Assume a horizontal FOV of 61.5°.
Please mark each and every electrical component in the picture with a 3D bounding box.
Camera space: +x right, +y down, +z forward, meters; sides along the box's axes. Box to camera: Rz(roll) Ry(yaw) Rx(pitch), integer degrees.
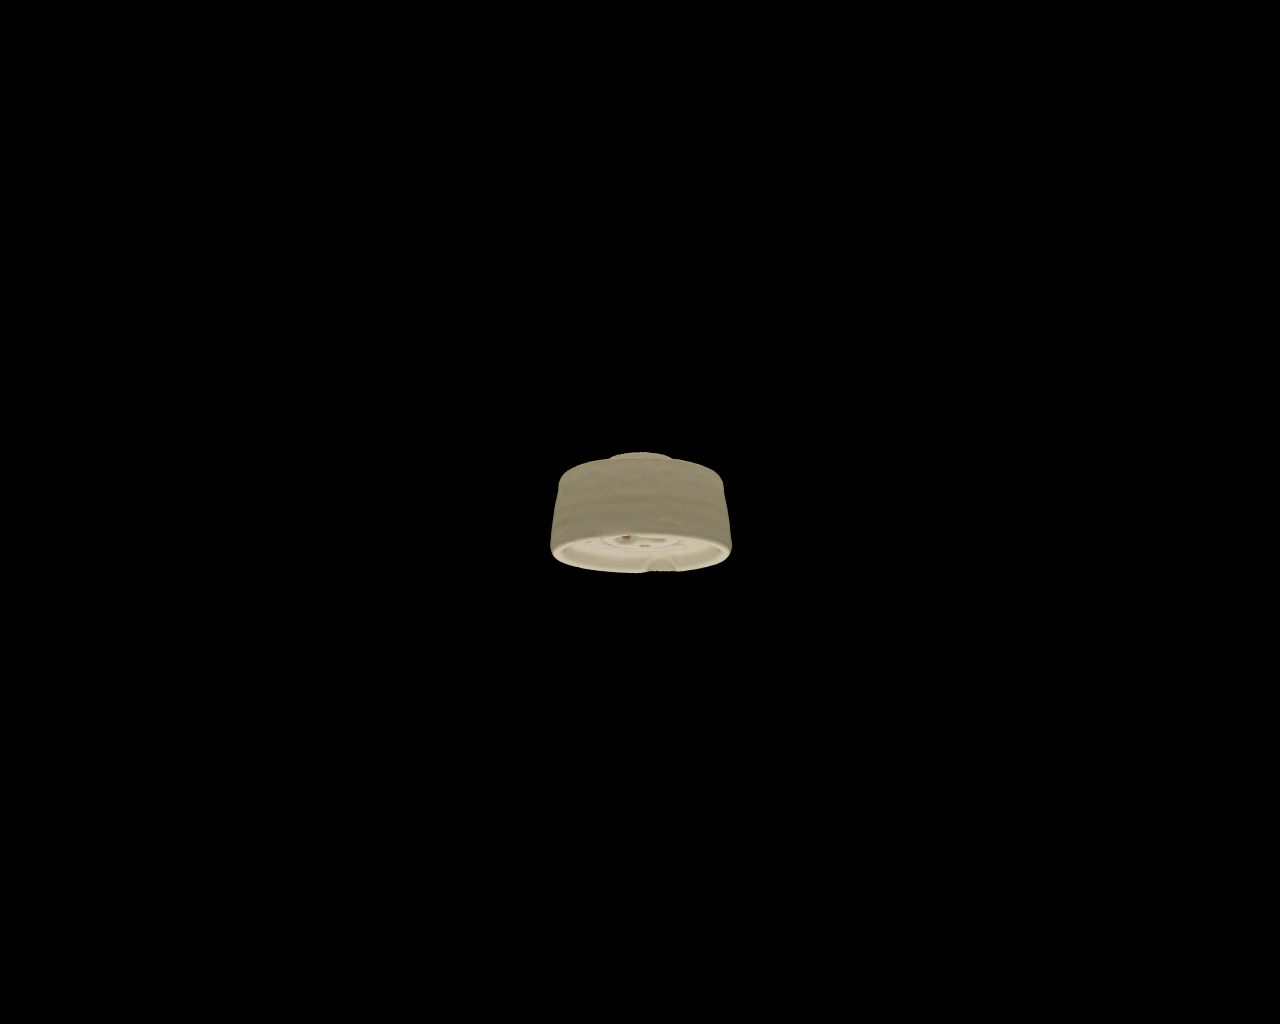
[{"bbox_3d":[0.001,-0.003,0.650,0.108,0.060,0.108,0,-15,0],"label":"electrical component"}]
